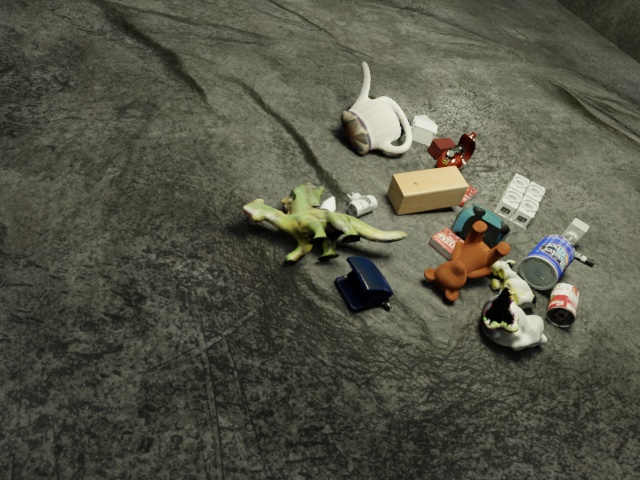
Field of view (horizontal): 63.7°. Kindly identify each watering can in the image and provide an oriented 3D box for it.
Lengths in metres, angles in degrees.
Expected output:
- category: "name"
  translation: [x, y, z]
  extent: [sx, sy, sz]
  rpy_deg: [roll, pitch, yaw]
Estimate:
- category: "watering can"
  translation: [0.162, -0.420, 1.699]
  extent: [0.226, 0.102, 0.350]
  rpy_deg: [-26, 79, -26]

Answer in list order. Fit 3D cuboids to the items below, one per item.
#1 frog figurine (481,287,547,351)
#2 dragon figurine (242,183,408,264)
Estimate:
- category: "frog figurine"
  translation: [0.474, 0.208, 1.262]
  extent: [0.157, 0.121, 0.140]
  rpy_deg: [37, 23, -35]
- category: "dragon figurine"
  translation: [0.004, -0.067, 1.333]
  extent: [0.411, 0.119, 0.248]
  rpy_deg: [-5, 52, -22]
